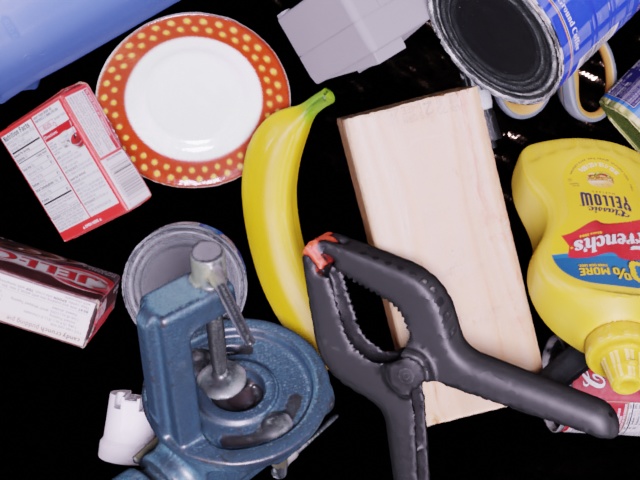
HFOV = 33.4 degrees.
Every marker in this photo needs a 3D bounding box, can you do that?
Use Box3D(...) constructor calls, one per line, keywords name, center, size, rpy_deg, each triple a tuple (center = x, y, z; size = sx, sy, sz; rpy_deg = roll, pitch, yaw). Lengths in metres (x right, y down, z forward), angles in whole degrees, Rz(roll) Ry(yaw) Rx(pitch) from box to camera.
Box3D(name="marker", center=(0.105, -0.122, 0.743), size=(0.020, 0.020, 0.121), rpy_deg=(-15, 97, -1))

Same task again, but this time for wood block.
Box3D(name="wood block", center=(0.080, 0.007, 0.722), size=(0.090, 0.091, 0.206), rpy_deg=(-14, 98, 0))

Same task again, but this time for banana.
Box3D(name="banana", center=(-0.020, -0.005, 0.732), size=(0.070, 0.037, 0.198), rpy_deg=(8, 110, 35))

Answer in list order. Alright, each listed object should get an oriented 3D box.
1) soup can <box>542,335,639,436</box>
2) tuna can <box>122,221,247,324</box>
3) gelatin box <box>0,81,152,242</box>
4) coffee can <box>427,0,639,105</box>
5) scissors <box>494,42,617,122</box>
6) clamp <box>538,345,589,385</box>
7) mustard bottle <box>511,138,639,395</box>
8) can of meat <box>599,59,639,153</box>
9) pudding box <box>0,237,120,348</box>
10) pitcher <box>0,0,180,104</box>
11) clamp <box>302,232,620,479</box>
Box3D(name="soup can", center=(0.213, 0.103, 0.751), size=(0.102, 0.068, 0.068), rpy_deg=(2, 97, -3))
Box3D(name="tuna can", center=(-0.093, 0.030, 0.745), size=(0.086, 0.034, 0.086), rpy_deg=(0, 97, -3))
Box3D(name="gelatin box", center=(-0.164, -0.051, 0.715), size=(0.073, 0.030, 0.089), rpy_deg=(-22, 102, 39))
Box3D(name="coffee can", center=(0.150, -0.166, 0.662), size=(0.140, 0.103, 0.103), rpy_deg=(-43, 98, -20))
Box3D(name="scissors", center=(0.146, -0.172, 0.739), size=(0.096, 0.016, 0.202), rpy_deg=(-21, 98, -2))
Box3D(name="clamp", center=(0.214, 0.071, 0.708), size=(0.120, 0.039, 0.171), rpy_deg=(33, 52, -1))
Box3D(name="mustard bottle", center=(0.180, 0.016, 0.682), size=(0.096, 0.191, 0.058), rpy_deg=(7, 136, -5))
Box3D(name="can of meat", center=(0.253, -0.090, 0.728), size=(0.102, 0.057, 0.084), rpy_deg=(42, 95, -21))
Box3D(name="pudding box", center=(-0.196, 0.030, 0.712), size=(0.113, 0.090, 0.039), rpy_deg=(16, 97, -4))
Box3D(name="pitcher", center=(-0.133, -0.202, 0.662), size=(0.243, 0.149, 0.145), rpy_deg=(-28, 98, -3))
Box3D(name="clamp", center=(0.070, 0.077, 0.658), size=(0.165, 0.036, 0.210), rpy_deg=(-33, 89, 25))
